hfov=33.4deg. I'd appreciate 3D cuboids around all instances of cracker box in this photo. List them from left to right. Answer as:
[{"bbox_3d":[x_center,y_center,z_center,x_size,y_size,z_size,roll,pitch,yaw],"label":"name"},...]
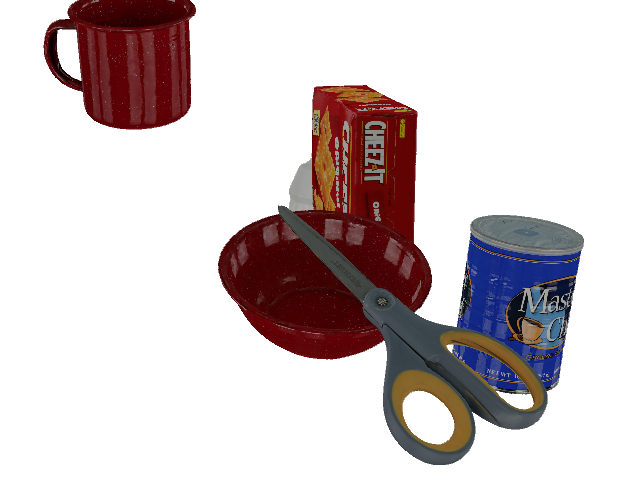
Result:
[{"bbox_3d":[0.041,-0.070,1.122,0.072,0.164,0.214,-3,16,-9],"label":"cracker box"}]

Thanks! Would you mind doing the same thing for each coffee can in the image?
[{"bbox_3d":[0.181,0.057,0.991,0.103,0.140,0.103,5,17,-2],"label":"coffee can"}]

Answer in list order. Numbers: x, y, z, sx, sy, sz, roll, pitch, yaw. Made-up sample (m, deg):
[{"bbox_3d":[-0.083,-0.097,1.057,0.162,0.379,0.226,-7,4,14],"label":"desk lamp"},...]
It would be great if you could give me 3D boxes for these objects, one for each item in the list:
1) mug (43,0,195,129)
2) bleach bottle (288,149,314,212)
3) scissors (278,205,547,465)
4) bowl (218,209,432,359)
[{"bbox_3d":[-0.151,-0.136,0.800,0.117,0.081,0.093,4,30,5],"label":"mug"},{"bbox_3d":[0.006,0.003,1.310,0.102,0.251,0.068,-7,20,-31],"label":"bleach bottle"},{"bbox_3d":[0.029,0.053,0.595,0.202,0.016,0.096,31,52,21],"label":"scissors"},{"bbox_3d":[0.003,0.041,0.818,0.162,0.055,0.162,2,34,-2],"label":"bowl"}]
